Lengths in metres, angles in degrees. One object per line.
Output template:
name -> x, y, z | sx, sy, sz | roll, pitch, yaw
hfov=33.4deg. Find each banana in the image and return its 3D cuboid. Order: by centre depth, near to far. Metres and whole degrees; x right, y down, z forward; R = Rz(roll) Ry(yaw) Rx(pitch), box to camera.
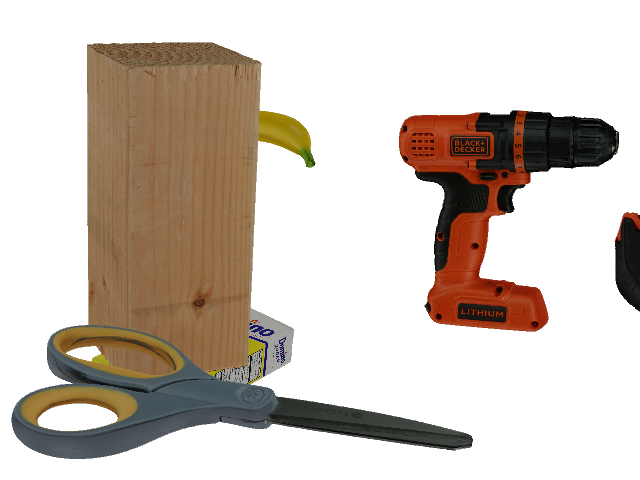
banana -> -0.094, -0.131, 1.293 | 0.198, 0.037, 0.069 | 8, 40, 15

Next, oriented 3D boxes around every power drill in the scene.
power drill -> 0.160, -0.019, 0.921 | 0.185, 0.188, 0.057 | 3, 13, 21

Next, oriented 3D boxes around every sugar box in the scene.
sugar box -> -0.114, 0.109, 0.983 | 0.093, 0.048, 0.175 | 22, 31, 31

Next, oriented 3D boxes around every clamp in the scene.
clamp -> 0.262, 0.043, 0.710 | 0.120, 0.039, 0.171 | -2, 45, -19

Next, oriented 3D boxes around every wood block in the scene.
wood block -> -0.100, -0.022, 0.707 | 0.090, 0.206, 0.090 | -6, 21, -27

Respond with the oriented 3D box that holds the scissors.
scissors -> -0.045, 0.079, 0.460 | 0.202, 0.016, 0.096 | 15, 31, 24
